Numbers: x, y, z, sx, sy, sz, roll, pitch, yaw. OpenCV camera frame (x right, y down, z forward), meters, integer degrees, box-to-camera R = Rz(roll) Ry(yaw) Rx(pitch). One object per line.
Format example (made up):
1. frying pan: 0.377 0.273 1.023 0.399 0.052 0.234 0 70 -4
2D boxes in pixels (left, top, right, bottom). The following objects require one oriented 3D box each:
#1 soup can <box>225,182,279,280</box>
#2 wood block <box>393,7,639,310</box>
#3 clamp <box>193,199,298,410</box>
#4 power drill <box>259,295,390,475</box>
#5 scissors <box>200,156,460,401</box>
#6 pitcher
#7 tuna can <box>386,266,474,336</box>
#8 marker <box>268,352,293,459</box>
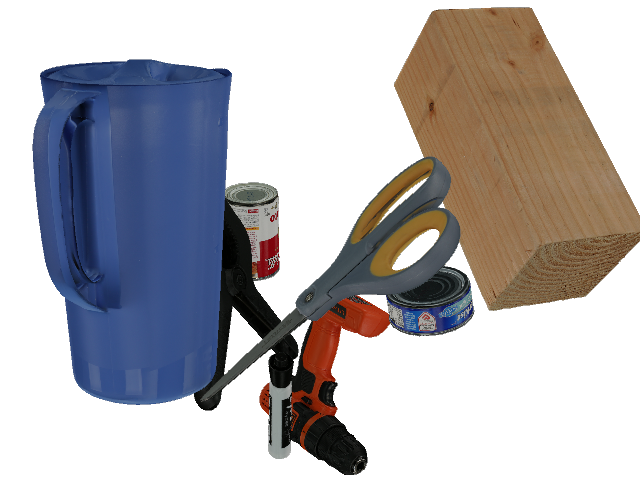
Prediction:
1. soup can: -0.084 -0.011 1.285 0.068 0.102 0.068 0 26 0
2. wood block: 0.139 -0.064 0.780 0.090 0.206 0.091 -6 -30 -23
3. clamp: -0.085 0.044 1.024 0.036 0.210 0.164 -12 -1 29
4. power drill: 0.015 0.158 1.245 0.057 0.188 0.185 15 10 -44
5. scissors: 0.008 0.037 0.601 0.016 0.202 0.096 39 4 -27
6. pitcher: -0.136 -0.006 0.772 0.149 0.243 0.145 -5 17 -21
7. tuna can: 0.108 0.059 1.060 0.086 0.034 0.086 -8 25 4
8. marker: -0.031 0.128 0.828 0.020 0.020 0.121 2 -45 -2
